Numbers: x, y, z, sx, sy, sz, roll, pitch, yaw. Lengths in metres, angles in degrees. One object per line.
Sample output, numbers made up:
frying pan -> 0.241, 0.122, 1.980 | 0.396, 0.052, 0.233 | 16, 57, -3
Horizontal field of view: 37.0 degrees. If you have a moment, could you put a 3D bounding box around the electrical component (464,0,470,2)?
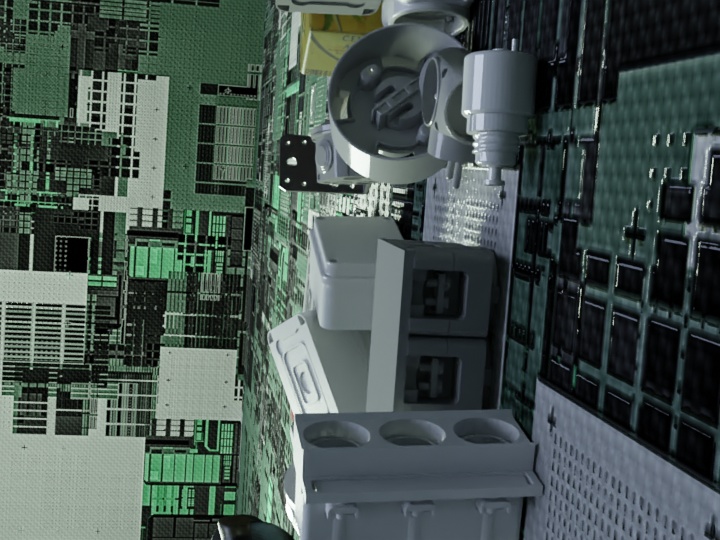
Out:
electrical component -> 0.058, -0.182, 0.596 | 0.075, 0.083, 0.047 | 103, 166, -46

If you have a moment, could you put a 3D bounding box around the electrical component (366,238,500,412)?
electrical component -> 0.044, 0.059, 0.669 | 0.089, 0.062, 0.150 | -145, 58, -79

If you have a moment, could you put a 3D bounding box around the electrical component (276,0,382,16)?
electrical component -> -0.017, -0.226, 0.735 | 0.113, 0.078, 0.057 | 127, 142, -73

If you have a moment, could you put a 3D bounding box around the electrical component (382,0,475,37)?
electrical component -> 0.048, -0.198, 0.746 | 0.095, 0.054, 0.059 | 144, 128, -78

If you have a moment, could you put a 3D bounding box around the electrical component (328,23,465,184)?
electrical component -> 0.027, -0.110, 0.728 | 0.064, 0.099, 0.099 | 99, 170, -63

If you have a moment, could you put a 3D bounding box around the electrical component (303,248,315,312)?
electrical component -> -0.025, 0.041, 1.089 | 0.078, 0.057, 0.113 | -107, 22, -64

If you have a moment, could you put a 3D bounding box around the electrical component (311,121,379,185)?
electrical component -> -0.002, -0.103, 0.938 | 0.080, 0.080, 0.051 | 171, 96, -80

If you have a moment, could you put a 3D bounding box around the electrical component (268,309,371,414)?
electrical component -> -0.024, 0.089, 0.925 | 0.078, 0.057, 0.113 | -32, 76, 55

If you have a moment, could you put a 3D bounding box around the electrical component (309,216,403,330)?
electrical component -> 0.000, 0.000, 0.897 | 0.113, 0.078, 0.057 | -109, 21, -65

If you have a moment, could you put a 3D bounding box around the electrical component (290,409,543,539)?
electrical component -> 0.026, 0.114, 0.579 | 0.078, 0.121, 0.063 | -118, 30, -71

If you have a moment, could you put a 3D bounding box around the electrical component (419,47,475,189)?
electrical component -> 0.062, -0.090, 0.662 | 0.077, 0.044, 0.079 | -110, 24, -66

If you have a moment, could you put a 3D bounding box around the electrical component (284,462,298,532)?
electrical component -> -0.032, 0.215, 1.019 | 0.080, 0.080, 0.051 | -100, 10, -52

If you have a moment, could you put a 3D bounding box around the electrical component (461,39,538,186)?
electrical component -> 0.076, -0.085, 0.591 | 0.040, 0.040, 0.078 | -177, 90, -80
